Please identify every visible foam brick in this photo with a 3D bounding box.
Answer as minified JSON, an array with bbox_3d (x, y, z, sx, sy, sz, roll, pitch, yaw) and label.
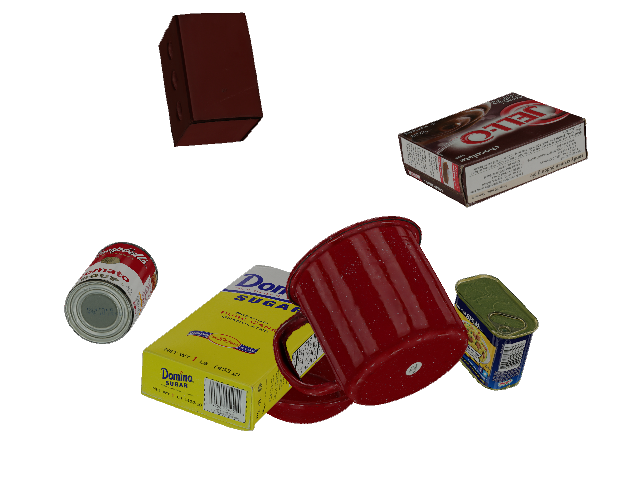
[{"bbox_3d":[-0.075,-0.110,0.727,0.051,0.078,0.053,-6,-11,-21],"label":"foam brick"}]

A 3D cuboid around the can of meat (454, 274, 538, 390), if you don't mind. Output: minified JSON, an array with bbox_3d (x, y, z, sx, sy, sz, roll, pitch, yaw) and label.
[{"bbox_3d":[0.185,0.101,1.164,0.057,0.084,0.102,-13,40,-24],"label":"can of meat"}]

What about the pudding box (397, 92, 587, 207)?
[{"bbox_3d":[0.130,-0.071,0.806,0.113,0.039,0.090,-23,28,-18],"label":"pudding box"}]

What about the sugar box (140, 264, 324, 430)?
[{"bbox_3d":[-0.052,0.076,0.827,0.093,0.048,0.176,16,29,20],"label":"sugar box"}]

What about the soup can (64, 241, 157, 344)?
[{"bbox_3d":[-0.203,0.050,1.040,0.068,0.068,0.102,0,20,5],"label":"soup can"}]

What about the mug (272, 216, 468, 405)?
[{"bbox_3d":[0.026,0.051,0.644,0.117,0.081,0.093,-29,-29,3],"label":"mug"}]

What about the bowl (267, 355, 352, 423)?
[{"bbox_3d":[-0.020,0.146,1.141,0.162,0.055,0.162,3,29,-2],"label":"bowl"}]
